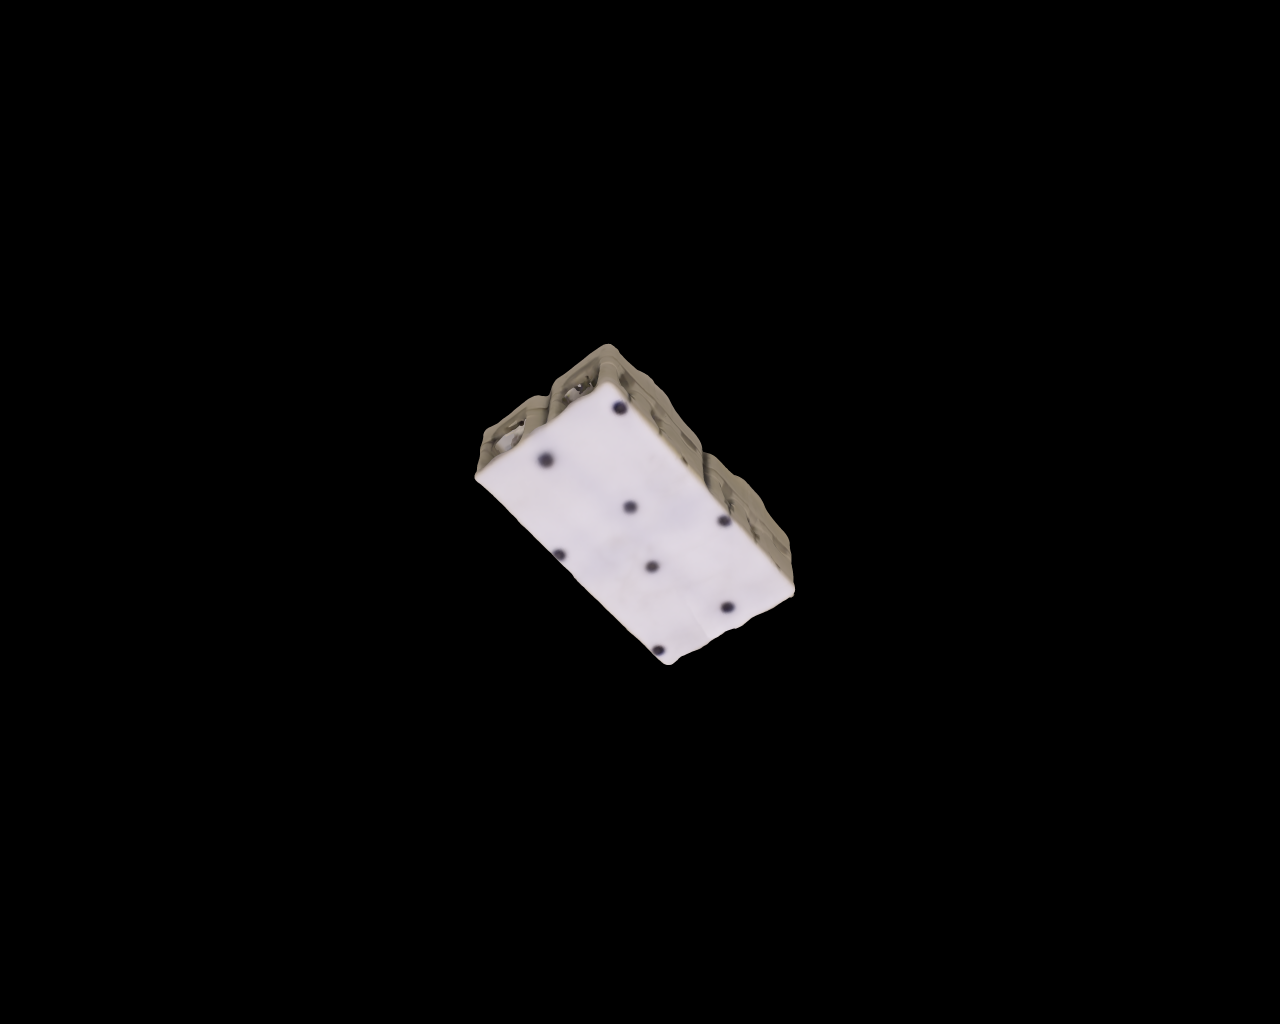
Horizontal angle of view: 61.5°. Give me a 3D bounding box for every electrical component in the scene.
[{"bbox_3d":[0.001,-0.003,0.650,0.105,0.186,0.060,-33,28,20],"label":"electrical component"}]
